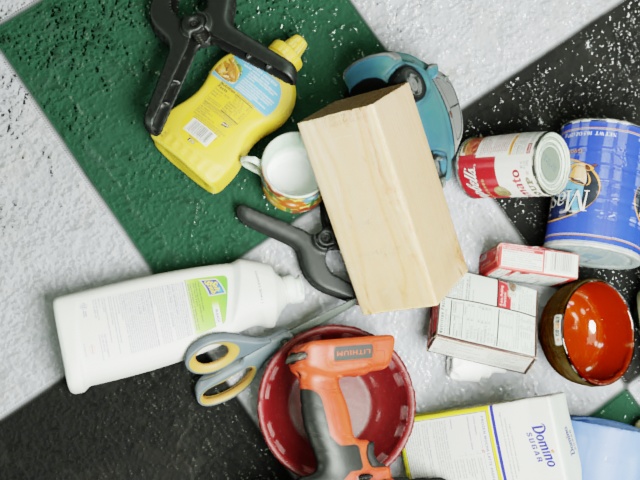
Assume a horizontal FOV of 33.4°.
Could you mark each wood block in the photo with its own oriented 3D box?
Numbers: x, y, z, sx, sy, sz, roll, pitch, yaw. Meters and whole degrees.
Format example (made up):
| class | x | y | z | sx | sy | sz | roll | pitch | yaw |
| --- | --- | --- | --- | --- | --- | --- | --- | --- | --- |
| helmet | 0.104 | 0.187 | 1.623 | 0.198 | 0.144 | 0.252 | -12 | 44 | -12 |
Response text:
| class | x | y | z | sx | sy | sz | roll | pitch | yaw |
| --- | --- | --- | --- | --- | --- | --- | --- | --- | --- |
| wood block | 0.065 | -0.041 | 1.066 | 0.090 | 0.090 | 0.206 | -11 | 106 | 32 |

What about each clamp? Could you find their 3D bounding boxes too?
| class | x | y | z | sx | sy | sz | roll | pitch | yaw |
| --- | --- | --- | --- | --- | --- | --- | --- | --- | --- |
| clamp | -0.007 | 0.001 | 1.130 | 0.120 | 0.039 | 0.171 | -27 | 79 | -5 |
| clamp | -0.134 | -0.211 | 1.120 | 0.164 | 0.036 | 0.210 | -26 | 64 | -1 |

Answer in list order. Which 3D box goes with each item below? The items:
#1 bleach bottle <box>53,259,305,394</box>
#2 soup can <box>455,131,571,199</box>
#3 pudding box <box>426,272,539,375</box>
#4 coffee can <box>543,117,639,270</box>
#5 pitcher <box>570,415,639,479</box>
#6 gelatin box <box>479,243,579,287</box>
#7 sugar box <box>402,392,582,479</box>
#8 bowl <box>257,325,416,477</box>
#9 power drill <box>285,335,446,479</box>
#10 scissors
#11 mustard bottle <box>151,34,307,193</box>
| class | x | y | z | sx | sy | sz | roll | pitch | yaw |
| --- | --- | --- | --- | --- | --- | --- | --- | --- | --- |
| bleach bottle | -0.138 | 0.081 | 1.089 | 0.250 | 0.068 | 0.102 | -11 | 83 | -11 |
| soup can | 0.203 | -0.078 | 1.126 | 0.068 | 0.102 | 0.068 | 0 | 90 | -44 |
| pudding box | 0.171 | 0.084 | 1.123 | 0.113 | 0.039 | 0.090 | 13 | 55 | -3 |
| coffee can | 0.299 | -0.048 | 1.142 | 0.102 | 0.103 | 0.140 | 12 | 79 | -5 |
| pitcher | 0.257 | 0.299 | 1.076 | 0.144 | 0.149 | 0.243 | 16 | 81 | -33 |
| gelatin box | 0.221 | 0.027 | 1.136 | 0.089 | 0.073 | 0.030 | 8 | 79 | -5 |
| sugar box | 0.166 | 0.209 | 1.060 | 0.177 | 0.048 | 0.093 | -15 | 82 | 34 |
| bowl | 0.014 | 0.169 | 1.096 | 0.162 | 0.055 | 0.162 | 1 | 81 | -7 |
| power drill | 0.045 | 0.188 | 1.028 | 0.184 | 0.057 | 0.187 | -1 | 76 | -25 |
| scissors | -0.053 | 0.095 | 1.079 | 0.202 | 0.016 | 0.096 | -38 | 132 | 4 |
| mustard bottle | -0.083 | -0.147 | 1.132 | 0.096 | 0.058 | 0.191 | 39 | 78 | 15 |
